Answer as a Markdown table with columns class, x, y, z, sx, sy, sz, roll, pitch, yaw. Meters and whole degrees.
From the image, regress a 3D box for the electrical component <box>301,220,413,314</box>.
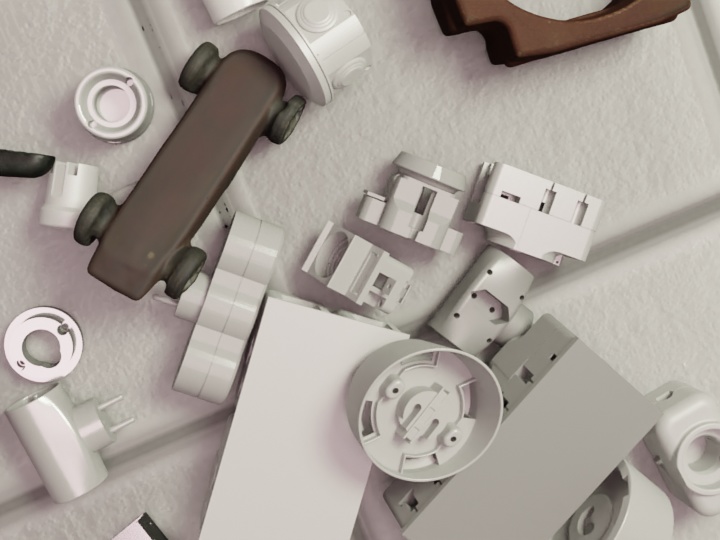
| class | x | y | z | sx | sy | sz | roll | pitch | yaw |
| --- | --- | --- | --- | --- | --- | --- | --- | --- | --- |
| electrical component | 0.000 | 0.000 | 0.786 | 0.064 | 0.081 | 0.042 | 29 | 92 | -33 |

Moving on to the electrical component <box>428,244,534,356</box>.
| class | x | y | z | sx | sy | sz | roll | pitch | yaw |
| --- | --- | --- | --- | --- | --- | --- | --- | --- | --- |
| electrical component | 0.105 | 0.034 | 0.818 | 0.079 | 0.043 | 0.077 | 37 | 90 | -17 |

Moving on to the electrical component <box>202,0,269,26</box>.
| class | x | y | z | sx | sy | sz | roll | pitch | yaw |
| --- | --- | --- | --- | --- | --- | --- | --- | --- | --- |
| electrical component | -0.084 | -0.225 | 0.762 | 0.079 | 0.043 | 0.077 | -26 | 99 | -5 |

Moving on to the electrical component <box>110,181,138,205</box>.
| class | x | y | z | sx | sy | sz | roll | pitch | yaw |
| --- | --- | --- | --- | --- | --- | --- | --- | --- | --- |
| electrical component | -0.157 | -0.032 | 0.777 | 0.035 | 0.035 | 0.061 | -25 | 101 | -5 |

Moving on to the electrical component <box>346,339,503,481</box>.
| class | x | y | z | sx | sy | sz | roll | pitch | yaw |
| --- | --- | --- | --- | --- | --- | --- | --- | --- | --- |
| electrical component | 0.042 | 0.096 | 0.743 | 0.099 | 0.064 | 0.099 | -3 | 100 | -19 |

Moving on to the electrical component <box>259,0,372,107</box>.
| class | x | y | z | sx | sy | sz | roll | pitch | yaw |
| --- | --- | --- | --- | --- | --- | --- | --- | --- | --- |
| electrical component | -0.031 | -0.160 | 0.760 | 0.051 | 0.080 | 0.080 | -36 | 100 | -9 |

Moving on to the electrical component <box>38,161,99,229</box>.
| class | x | y | z | sx | sy | sz | roll | pitch | yaw |
| --- | --- | --- | --- | --- | --- | --- | --- | --- | --- |
| electrical component | -0.206 | -0.052 | 0.766 | 0.040 | 0.040 | 0.046 | 7 | 90 | -9 |

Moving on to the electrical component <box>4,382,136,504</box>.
| class | x | y | z | sx | sy | sz | roll | pitch | yaw |
| --- | --- | --- | --- | --- | --- | --- | --- | --- | --- |
| electrical component | -0.204 | 0.117 | 0.781 | 0.079 | 0.043 | 0.077 | -26 | 99 | -5 |

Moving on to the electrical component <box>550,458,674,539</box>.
| class | x | y | z | sx | sy | sz | roll | pitch | yaw |
| --- | --- | --- | --- | --- | --- | --- | --- | --- | --- |
| electrical component | 0.189 | 0.200 | 0.818 | 0.060 | 0.108 | 0.108 | 34 | 90 | -16 |

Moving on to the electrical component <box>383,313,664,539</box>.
| class | x | y | z | sx | sy | sz | roll | pitch | yaw |
| --- | --- | --- | --- | --- | --- | --- | --- | --- | --- |
| electrical component | 0.118 | 0.136 | 0.802 | 0.105 | 0.060 | 0.186 | 39 | 95 | -27 |

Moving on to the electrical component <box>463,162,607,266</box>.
| class | x | y | z | sx | sy | sz | roll | pitch | yaw |
| --- | --- | --- | --- | --- | --- | --- | --- | --- | --- |
| electrical component | 0.129 | -0.040 | 0.809 | 0.089 | 0.050 | 0.055 | 19 | 93 | -9 |

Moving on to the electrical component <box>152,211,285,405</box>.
| class | x | y | z | sx | sy | sz | roll | pitch | yaw |
| --- | --- | --- | --- | --- | --- | --- | --- | --- | --- |
| electrical component | -0.112 | 0.022 | 0.780 | 0.074 | 0.052 | 0.138 | 20 | 92 | -10 |

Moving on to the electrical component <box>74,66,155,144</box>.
| class | x | y | z | sx | sy | sz | roll | pitch | yaw |
| --- | --- | --- | --- | --- | --- | --- | --- | --- | --- |
| electrical component | -0.174 | -0.117 | 0.759 | 0.055 | 0.047 | 0.055 | -1 | 96 | -8 |

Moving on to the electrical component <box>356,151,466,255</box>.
| class | x | y | z | sx | sy | sz | roll | pitch | yaw |
| --- | --- | --- | --- | --- | --- | --- | --- | --- | --- |
| electrical component | 0.044 | -0.052 | 0.793 | 0.078 | 0.058 | 0.057 | 21 | 95 | -10 |

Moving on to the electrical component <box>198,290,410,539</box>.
| class | x | y | z | sx | sy | sz | roll | pitch | yaw |
| --- | --- | --- | --- | --- | --- | --- | --- | --- | --- |
| electrical component | -0.044 | 0.119 | 0.796 | 0.105 | 0.060 | 0.186 | 16 | 94 | -10 |

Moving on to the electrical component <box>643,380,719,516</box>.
| class | x | y | z | sx | sy | sz | roll | pitch | yaw |
| --- | --- | --- | --- | --- | --- | --- | --- | --- | --- |
| electrical component | 0.263 | 0.141 | 0.844 | 0.054 | 0.059 | 0.095 | -29 | 99 | -4 |
